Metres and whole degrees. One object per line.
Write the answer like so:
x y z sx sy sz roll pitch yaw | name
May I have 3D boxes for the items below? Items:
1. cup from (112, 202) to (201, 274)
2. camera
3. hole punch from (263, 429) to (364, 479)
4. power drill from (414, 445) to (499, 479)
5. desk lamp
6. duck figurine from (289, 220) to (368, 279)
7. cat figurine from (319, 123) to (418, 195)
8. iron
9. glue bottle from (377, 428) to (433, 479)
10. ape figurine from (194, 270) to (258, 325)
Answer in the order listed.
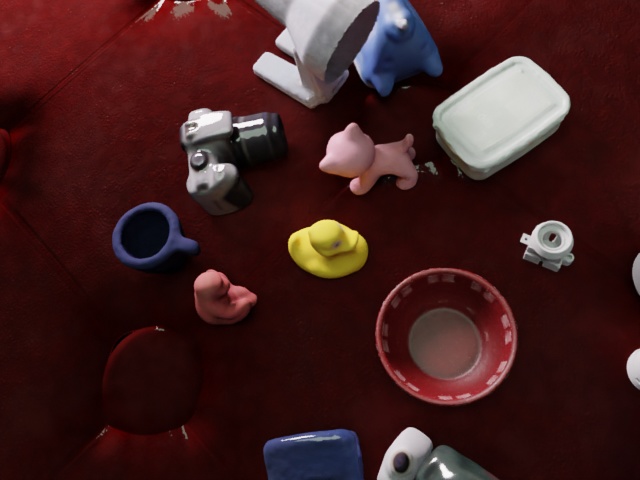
-0.202 0.011 0.764 0.117 0.095 0.092 12 71 14 | cup
-0.117 -0.125 0.799 0.136 0.101 0.143 -11 67 6 | camera
-0.001 0.263 0.632 0.108 0.091 0.101 -10 67 6 | hole punch
0.191 0.280 0.527 0.229 0.209 0.076 32 78 20 | power drill
-0.019 -0.277 0.779 0.202 0.214 0.118 34 78 20 | desk lamp
0.007 0.003 0.735 0.104 0.086 0.077 5 70 12 | duck figurine
0.064 -0.112 0.752 0.127 0.118 0.067 -10 67 7 | cat figurine
0.084 -0.343 0.825 0.118 0.142 0.258 -21 67 2 | iron
0.085 0.229 0.585 0.037 0.173 0.078 29 76 19 | glue bottle
-0.130 0.068 0.730 0.076 0.092 0.077 -27 67 -1 | ape figurine
